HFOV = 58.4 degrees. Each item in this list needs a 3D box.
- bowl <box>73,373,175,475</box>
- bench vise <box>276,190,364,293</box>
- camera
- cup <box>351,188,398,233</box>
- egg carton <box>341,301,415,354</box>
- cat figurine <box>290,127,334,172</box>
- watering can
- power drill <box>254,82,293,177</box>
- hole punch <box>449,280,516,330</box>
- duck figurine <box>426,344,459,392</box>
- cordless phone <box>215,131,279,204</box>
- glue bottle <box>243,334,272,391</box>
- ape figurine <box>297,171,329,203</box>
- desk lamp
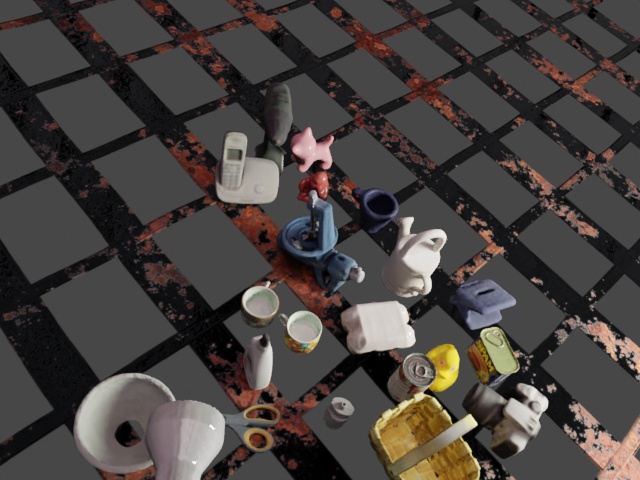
[{"bbox_3d":[-0.326,0.318,0.975,0.167,0.074,0.167,7,54,-10],"label":"bowl"},{"bbox_3d":[0.015,-0.004,1.204,0.207,0.219,0.121,23,53,1],"label":"bench vise"},{"bbox_3d":[0.365,0.334,1.138,0.136,0.101,0.143,37,55,12],"label":"camera"},{"bbox_3d":[0.117,-0.067,1.353,0.117,0.095,0.092,31,54,7],"label":"cup"},{"bbox_3d":[0.120,0.183,1.196,0.150,0.069,0.107,-4,57,-18],"label":"egg carton"},{"bbox_3d":[-0.024,-0.229,1.413,0.128,0.117,0.067,-14,60,-23],"label":"cat figurine"},{"bbox_3d":[0.204,0.030,1.248,0.101,0.194,0.172,-27,66,-29],"label":"watering can"},{"bbox_3d":[-0.108,-0.249,1.347,0.076,0.208,0.229,6,55,-11],"label":"power drill"},{"bbox_3d":[0.363,0.134,1.283,0.109,0.091,0.101,-13,60,-23],"label":"hole punch"},{"bbox_3d":[0.257,0.252,1.175,0.077,0.086,0.105,30,54,6],"label":"duck figurine"},{"bbox_3d":[-0.160,-0.166,1.290,0.148,0.185,0.094,-1,56,-16],"label":"cordless phone"},{"bbox_3d":[-0.110,0.211,1.048,0.037,0.173,0.078,-11,59,-21],"label":"glue bottle"},{"bbox_3d":[-0.008,-0.129,1.364,0.076,0.092,0.077,-27,67,-29],"label":"ape figurine"},{"bbox_3d":[-0.217,0.376,0.879,0.118,0.213,0.203,8,54,-10],"label":"desk lamp"}]
